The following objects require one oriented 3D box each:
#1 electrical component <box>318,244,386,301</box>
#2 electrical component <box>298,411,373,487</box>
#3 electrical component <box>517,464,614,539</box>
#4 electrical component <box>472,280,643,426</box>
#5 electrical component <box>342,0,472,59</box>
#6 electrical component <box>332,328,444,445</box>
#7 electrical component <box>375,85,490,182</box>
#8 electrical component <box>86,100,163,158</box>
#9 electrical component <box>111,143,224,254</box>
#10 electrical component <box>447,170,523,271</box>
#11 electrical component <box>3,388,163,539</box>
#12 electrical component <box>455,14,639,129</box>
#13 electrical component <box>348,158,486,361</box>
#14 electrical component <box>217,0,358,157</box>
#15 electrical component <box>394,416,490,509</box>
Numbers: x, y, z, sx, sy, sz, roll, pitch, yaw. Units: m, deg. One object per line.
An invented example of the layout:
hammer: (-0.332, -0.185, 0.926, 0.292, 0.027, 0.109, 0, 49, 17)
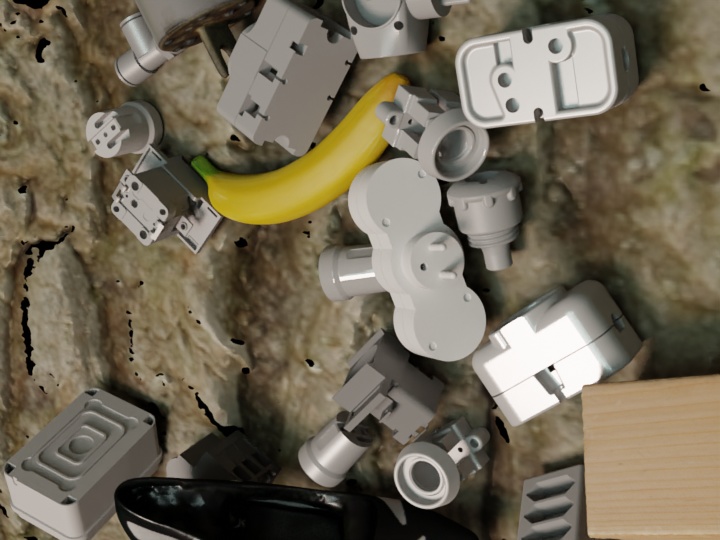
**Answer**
electrical component: (0.000, 0.000, 0.753, 0.046, 0.040, 0.040, -7, 102, 26)
electrical component: (-0.017, 0.133, 0.805, 0.040, 0.040, 0.046, 46, 116, 10)
electrical component: (0.146, 0.181, 0.718, 0.047, 0.065, 0.076, -24, 122, 33)
electrical component: (0.123, 0.050, 0.690, 0.095, 0.054, 0.059, -36, 87, 33)
electrical component: (0.032, -0.175, 0.676, 0.079, 0.044, 0.077, 1, 106, 29)
electrical component: (0.022, 0.083, 0.746, 0.064, 0.081, 0.042, 37, 122, -7)
electrical component: (0.050, -0.087, 0.680, 0.055, 0.066, 0.048, 50, 129, 47)
electrical component: (-0.179, -0.106, 0.816, 0.040, 0.046, 0.040, 9, 110, 27)
electrical component: (-0.147, -0.050, 0.805, 0.081, 0.064, 0.042, 44, 122, 10)
electrical component: (0.084, -0.031, 0.693, 0.048, 0.048, 0.062, -3, 111, 30)
electrical component: (-0.225, 0.161, 0.884, 0.078, 0.113, 0.057, 21, 134, 22)
electrical component: (0.113, -0.119, 0.639, 0.095, 0.059, 0.053, -3, 104, 30)
electrical component: (0.043, -0.006, 0.697, 0.138, 0.052, 0.074, 69, 163, -8)
electrical component: (-0.050, -0.131, 0.718, 0.056, 0.050, 0.089, 41, 110, 39)
electrical component: (0.054, 0.137, 0.755, 0.066, 0.055, 0.048, -32, 88, 33)
